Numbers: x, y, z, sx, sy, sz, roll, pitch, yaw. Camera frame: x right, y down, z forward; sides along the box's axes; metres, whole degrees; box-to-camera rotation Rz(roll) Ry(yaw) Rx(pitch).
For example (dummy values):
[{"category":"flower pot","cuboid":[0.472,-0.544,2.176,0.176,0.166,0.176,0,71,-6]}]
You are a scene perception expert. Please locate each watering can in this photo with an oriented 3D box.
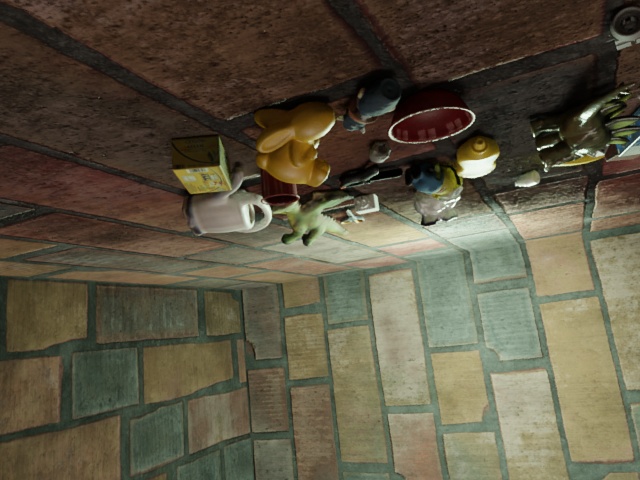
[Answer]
[{"category":"watering can","cuboid":[-0.249,-0.092,1.329,0.224,0.106,0.341,-6,157,5]}]

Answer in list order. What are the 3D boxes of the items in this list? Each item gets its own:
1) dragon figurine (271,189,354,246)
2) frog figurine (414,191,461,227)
[{"category":"dragon figurine","cuboid":[0.005,-0.078,1.555,0.410,0.124,0.239,2,158,-42]},{"category":"frog figurine","cuboid":[0.348,-0.133,1.526,0.137,0.126,0.155,0,133,8]}]
